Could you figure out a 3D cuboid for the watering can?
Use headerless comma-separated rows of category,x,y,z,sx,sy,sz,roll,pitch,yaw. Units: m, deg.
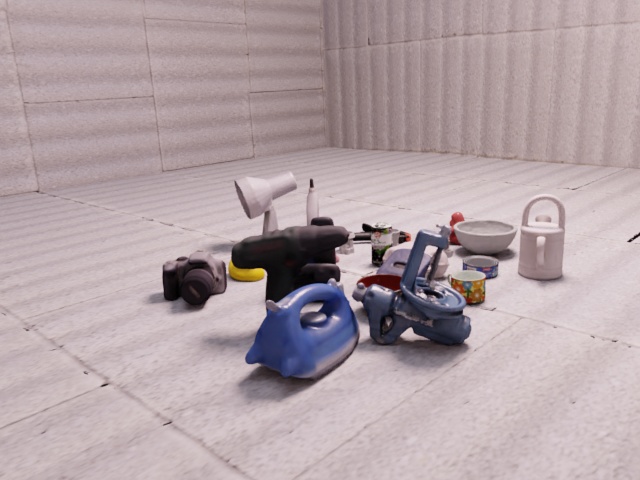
watering can,0.521,-0.015,1.351,0.101,0.194,0.173,-2,16,0

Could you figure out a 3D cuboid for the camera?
camera,-0.286,0.085,1.275,0.143,0.101,0.136,-3,16,-2

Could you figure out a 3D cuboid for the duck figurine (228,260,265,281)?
duck figurine,-0.184,0.050,1.414,0.104,0.086,0.078,11,20,39

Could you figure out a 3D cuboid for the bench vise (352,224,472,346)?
bench vise,0.162,0.081,1.008,0.207,0.220,0.121,-3,16,-3

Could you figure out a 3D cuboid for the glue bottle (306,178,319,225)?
glue bottle,-0.023,-0.108,1.794,0.037,0.173,0.078,-1,16,6

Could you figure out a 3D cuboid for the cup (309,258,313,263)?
cup,-0.015,0.061,1.336,0.092,0.095,0.117,-12,18,-31

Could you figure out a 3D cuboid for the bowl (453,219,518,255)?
bowl,0.442,-0.002,1.538,0.167,0.075,0.167,-2,16,1

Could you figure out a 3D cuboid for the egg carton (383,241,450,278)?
egg carton,0.232,0.052,1.382,0.107,0.069,0.149,-17,21,-42

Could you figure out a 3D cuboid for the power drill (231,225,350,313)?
power drill,-0.053,0.071,1.092,0.229,0.208,0.076,1,16,13

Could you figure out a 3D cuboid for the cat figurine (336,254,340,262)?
cat figurine,0.014,0.005,1.488,0.067,0.118,0.128,1,16,10

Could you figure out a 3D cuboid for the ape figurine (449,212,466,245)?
ape figurine,0.392,-0.036,1.634,0.078,0.092,0.075,-12,19,-32

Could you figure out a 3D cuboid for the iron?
iron,-0.010,0.135,0.984,0.118,0.141,0.259,9,19,36

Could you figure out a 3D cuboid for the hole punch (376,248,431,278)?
hole punch,0.187,0.074,1.268,0.108,0.091,0.101,12,21,41

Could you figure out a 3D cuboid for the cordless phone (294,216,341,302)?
cordless phone,-0.029,0.037,1.257,0.147,0.185,0.094,-2,16,1

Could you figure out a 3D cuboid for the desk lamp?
desk lamp,-0.141,-0.089,1.669,0.204,0.214,0.117,-8,17,-19
